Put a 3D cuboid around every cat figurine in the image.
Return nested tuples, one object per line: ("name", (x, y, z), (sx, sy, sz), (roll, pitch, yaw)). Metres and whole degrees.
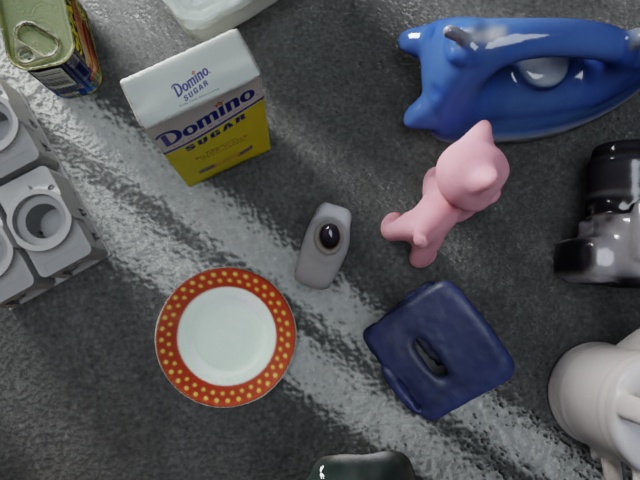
("cat figurine", (0.120, -0.039, 0.516), (0.067, 0.117, 0.128), (39, 84, 1))

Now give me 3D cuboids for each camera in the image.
("camera", (0.307, -0.022, 0.535), (0.143, 0.100, 0.137), (4, 85, -3))

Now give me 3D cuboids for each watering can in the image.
("watering can", (0.277, 0.134, 0.472), (0.101, 0.194, 0.173), (-5, 85, -4))

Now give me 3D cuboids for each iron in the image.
("iron", (0.208, -0.163, 0.521), (0.258, 0.141, 0.119), (-3, 85, -4))

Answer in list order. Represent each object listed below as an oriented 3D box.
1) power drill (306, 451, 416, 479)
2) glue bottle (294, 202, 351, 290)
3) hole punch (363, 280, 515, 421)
("power drill", (0.050, 0.230, 0.442), (0.229, 0.208, 0.076), (-4, 85, -4))
("glue bottle", (0.004, 0.002, 0.478), (0.037, 0.173, 0.078), (16, 84, -1))
("hole punch", (0.103, 0.102, 0.516), (0.101, 0.091, 0.108), (-37, 88, -6))
